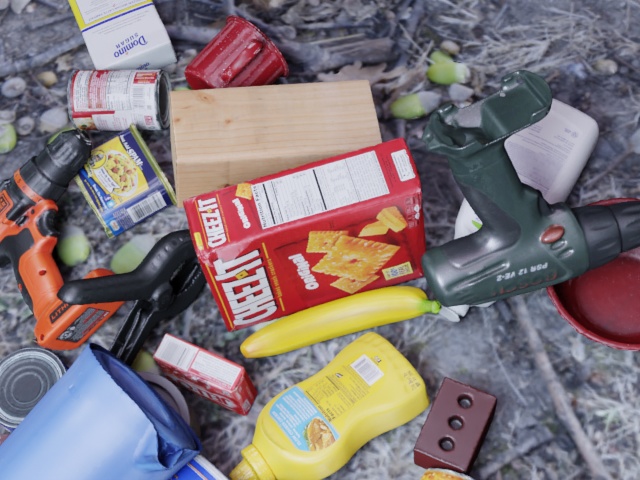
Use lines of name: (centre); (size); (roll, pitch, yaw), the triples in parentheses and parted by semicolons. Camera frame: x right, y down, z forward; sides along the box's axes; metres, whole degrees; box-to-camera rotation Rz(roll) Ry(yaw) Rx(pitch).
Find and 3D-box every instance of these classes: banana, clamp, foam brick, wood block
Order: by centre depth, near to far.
foam brick: (0.124, 0.175, 0.977); (0.053, 0.051, 0.078); (20, 66, 16)
banana: (0.021, 0.076, 1.036); (0.198, 0.069, 0.037); (-16, 87, 10)
clamp: (-0.167, 0.061, 1.048); (0.036, 0.165, 0.209); (29, 45, 26)
wood block: (-0.048, -0.099, 1.100); (0.206, 0.091, 0.090); (-5, 60, -9)

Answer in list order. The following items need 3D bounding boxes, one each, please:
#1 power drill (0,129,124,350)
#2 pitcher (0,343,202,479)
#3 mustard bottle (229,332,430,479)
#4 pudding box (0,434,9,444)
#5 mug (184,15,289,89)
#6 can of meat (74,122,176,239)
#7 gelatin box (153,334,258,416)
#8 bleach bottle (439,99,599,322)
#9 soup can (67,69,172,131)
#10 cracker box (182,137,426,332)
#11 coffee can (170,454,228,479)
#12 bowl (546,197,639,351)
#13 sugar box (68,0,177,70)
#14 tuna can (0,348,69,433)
power drill: (-0.266, 0.003, 1.084); (0.184, 0.057, 0.188); (-45, 62, 15)
pitcher: (-0.231, 0.211, 0.909); (0.145, 0.149, 0.243); (44, 87, 7)
mustard bottle: (0.000, 0.168, 0.983); (0.191, 0.058, 0.096); (-33, 45, -14)
pudding box: (-0.269, 0.236, 0.998); (0.090, 0.039, 0.113); (-7, 62, 3)
mug: (-0.091, -0.187, 1.165); (0.093, 0.117, 0.081); (44, 77, -11)
can of meat: (-0.211, -0.062, 1.142); (0.084, 0.057, 0.102); (-30, 63, -8)
gelatin box: (-0.108, 0.130, 1.016); (0.089, 0.073, 0.030); (22, 68, 16)
bleach bottle: (0.182, -0.030, 1.075); (0.103, 0.068, 0.250); (27, 71, 20)
soup can: (-0.221, -0.156, 1.187); (0.102, 0.068, 0.068); (1, 62, 6)
cracker box: (-0.007, 0.001, 1.022); (0.213, 0.164, 0.072); (-16, 59, -2)
coffee can: (-0.123, 0.269, 0.927); (0.103, 0.103, 0.140); (38, 72, 23)
bowl: (0.294, 0.041, 1.026); (0.162, 0.055, 0.162); (-3, 62, 5)
sugar box: (-0.242, -0.269, 1.263); (0.093, 0.048, 0.176); (-22, 65, -5)
tuna can: (-0.283, 0.150, 1.049); (0.086, 0.034, 0.086); (-3, 63, 6)
